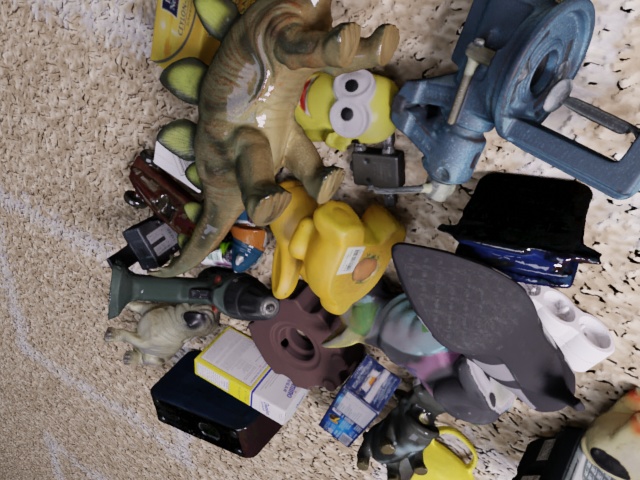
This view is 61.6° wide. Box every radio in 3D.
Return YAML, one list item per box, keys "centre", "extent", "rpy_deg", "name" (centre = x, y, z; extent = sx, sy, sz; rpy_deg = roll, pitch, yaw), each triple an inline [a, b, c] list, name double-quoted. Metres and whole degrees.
- centre: [-0.173, 0.278, 0.931]
  extent: [0.230, 0.131, 0.073]
  rpy_deg: [8, 121, 29]
  name: "radio"

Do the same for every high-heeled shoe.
- centre: [0.162, 0.082, 0.533]
  extent: [0.249, 0.145, 0.086]
  rpy_deg: [44, 92, -1]
  name: "high-heeled shoe"

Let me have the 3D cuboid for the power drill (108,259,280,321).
- centre: [-0.180, 0.069, 0.737]
  extent: [0.232, 0.207, 0.086]
  rpy_deg: [-170, 80, -69]
  name: "power drill"

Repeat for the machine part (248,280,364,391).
- centre: [-0.026, 0.144, 0.798]
  extent: [0.180, 0.056, 0.179]
  rpy_deg: [18, 126, 26]
  name: "machine part"

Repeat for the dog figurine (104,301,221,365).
- centre: [-0.247, 0.162, 0.941]
  extent: [0.191, 0.121, 0.172]
  rpy_deg: [-1, 153, 16]
  name: "dog figurine"

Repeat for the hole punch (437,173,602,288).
- centre: [0.196, 0.004, 0.525]
  extent: [0.142, 0.116, 0.092]
  rpy_deg: [15, 134, 27]
  name: "hole punch"

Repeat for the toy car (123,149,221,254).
- centre: [-0.214, -0.052, 0.767]
  extent: [0.202, 0.053, 0.089]
  rpy_deg: [39, 115, 21]
  name: "toy car"

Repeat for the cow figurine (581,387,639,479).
- centre: [0.379, 0.267, 0.588]
  extent: [0.195, 0.085, 0.127]
  rpy_deg: [38, 126, 4]
  name: "cow figurine"

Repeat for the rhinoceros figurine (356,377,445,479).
- centre: [0.121, 0.259, 0.738]
  extent: [0.073, 0.112, 0.190]
  rpy_deg: [30, 130, -1]
  name: "rhinoceros figurine"

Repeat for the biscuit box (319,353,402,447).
- centre: [0.052, 0.235, 0.768]
  extent: [0.059, 0.063, 0.202]
  rpy_deg: [35, 149, 12]
  name: "biscuit box"

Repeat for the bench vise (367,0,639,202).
- centre: [0.175, -0.100, 0.449]
  extent: [0.241, 0.129, 0.223]
  rpy_deg: [39, 116, 31]
  name: "bench vise"

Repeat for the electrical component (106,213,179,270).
- centre: [-0.268, 0.007, 0.829]
  extent: [0.048, 0.119, 0.074]
  rpy_deg: [-11, 109, 38]
  name: "electrical component"

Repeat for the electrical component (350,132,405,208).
- centre: [0.064, -0.082, 0.614]
  extent: [0.063, 0.021, 0.093]
  rpy_deg: [10, 124, 29]
  name: "electrical component"

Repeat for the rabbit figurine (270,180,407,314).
- centre: [-0.001, -0.002, 0.659]
  extent: [0.173, 0.122, 0.162]
  rpy_deg: [43, 130, 32]
  name: "rabbit figurine"

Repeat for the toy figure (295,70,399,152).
- centre: [0.001, -0.149, 0.575]
  extent: [0.180, 0.089, 0.082]
  rpy_deg: [14, 121, 36]
  name: "toy figure"

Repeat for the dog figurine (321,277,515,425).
- centre: [0.110, 0.129, 0.660]
  extent: [0.219, 0.108, 0.191]
  rpy_deg: [-14, 96, 43]
  name: "dog figurine"

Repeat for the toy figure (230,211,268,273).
- centre: [-0.092, -0.032, 0.703]
  extent: [0.058, 0.064, 0.154]
  rpy_deg: [6, 102, 12]
  name: "toy figure"

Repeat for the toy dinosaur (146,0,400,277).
- centre: [-0.070, -0.107, 0.525]
  extent: [0.199, 0.105, 0.471]
  rpy_deg: [43, 118, 27]
  name: "toy dinosaur"

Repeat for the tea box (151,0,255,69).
- centre: [-0.114, -0.259, 0.568]
  extent: [0.068, 0.098, 0.169]
  rpy_deg: [36, 134, 11]
  name: "tea box"

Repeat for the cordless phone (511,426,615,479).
- centre: [0.317, 0.329, 0.623]
  extent: [0.184, 0.146, 0.088]
  rpy_deg: [46, 141, 4]
  name: "cordless phone"
